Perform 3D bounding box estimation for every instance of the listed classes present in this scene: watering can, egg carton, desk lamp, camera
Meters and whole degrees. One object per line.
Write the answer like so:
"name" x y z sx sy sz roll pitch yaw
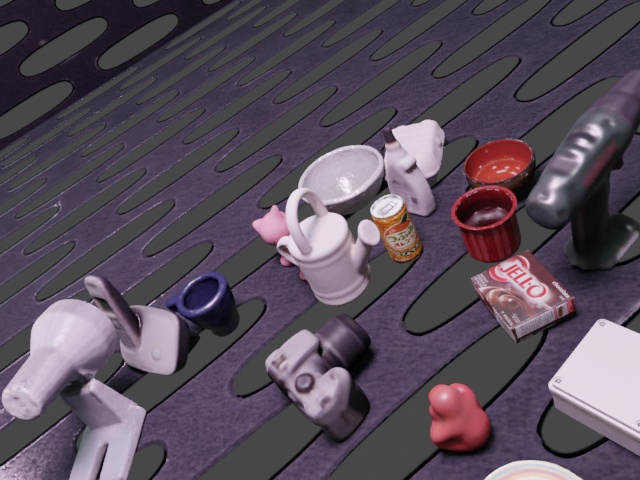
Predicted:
"watering can" 0.009 0.002 0.878 0.172 0.195 0.101 -18 39 13
"egg carton" 0.175 -0.158 1.058 0.107 0.070 0.150 -9 42 24
"desk lamp" -0.353 0.222 0.837 0.117 0.214 0.203 -18 39 14
"camera" 0.010 0.166 0.767 0.137 0.101 0.142 -42 40 -17

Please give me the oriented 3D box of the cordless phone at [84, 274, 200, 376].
"cordless phone" -0.296 0.132 0.927 0.147 0.185 0.094 1 47 33

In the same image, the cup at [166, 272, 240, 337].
"cup" -0.187 0.118 0.949 0.117 0.095 0.091 -14 40 18

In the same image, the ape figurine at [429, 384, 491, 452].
"ape figurine" 0.151 0.196 0.652 0.078 0.092 0.075 -42 40 -16

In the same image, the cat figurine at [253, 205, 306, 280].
"cat figurine" -0.055 -0.005 0.988 0.067 0.118 0.127 -43 40 -18

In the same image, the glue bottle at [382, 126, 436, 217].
"glue bottle" 0.137 -0.116 0.948 0.037 0.174 0.077 -46 41 -20

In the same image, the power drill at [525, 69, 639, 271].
"power drill" 0.356 -0.072 0.733 0.230 0.209 0.075 -43 40 -18

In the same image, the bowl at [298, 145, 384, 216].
"bowl" 0.048 -0.098 1.065 0.167 0.075 0.167 -17 39 15
